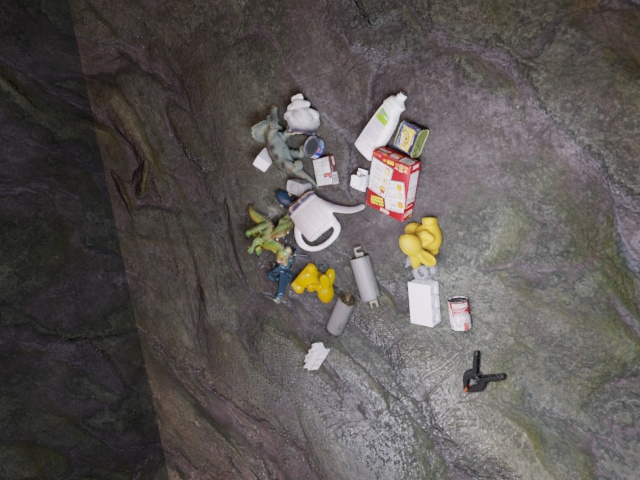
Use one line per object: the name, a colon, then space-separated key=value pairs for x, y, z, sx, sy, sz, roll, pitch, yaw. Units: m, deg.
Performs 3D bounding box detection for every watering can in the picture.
watering can: x=0.006 y=-0.102 z=2.022 sx=0.342 sy=0.105 sz=0.225 roll=-42 pitch=84 yaw=31

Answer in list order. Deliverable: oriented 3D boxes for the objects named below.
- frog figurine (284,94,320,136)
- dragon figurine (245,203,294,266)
frog figurine: x=-0.069 y=-0.485 z=1.983 sx=0.137 sy=0.123 sz=0.159 roll=2 pitch=96 yaw=9
dragon figurine: x=-0.200 y=-0.052 z=2.212 sx=0.241 sy=0.120 sz=0.420 roll=-24 pitch=51 yaw=15
